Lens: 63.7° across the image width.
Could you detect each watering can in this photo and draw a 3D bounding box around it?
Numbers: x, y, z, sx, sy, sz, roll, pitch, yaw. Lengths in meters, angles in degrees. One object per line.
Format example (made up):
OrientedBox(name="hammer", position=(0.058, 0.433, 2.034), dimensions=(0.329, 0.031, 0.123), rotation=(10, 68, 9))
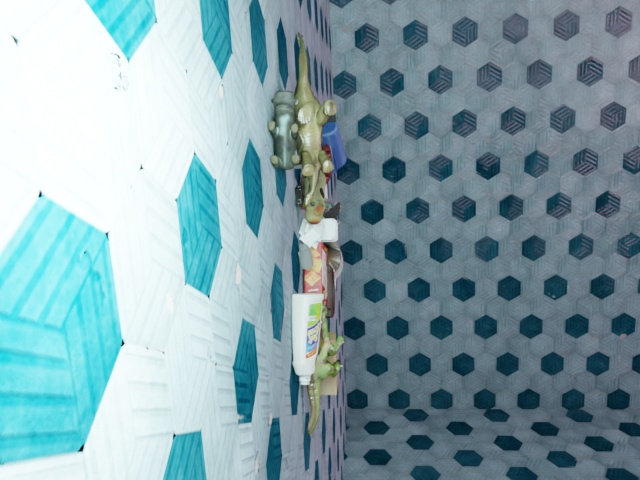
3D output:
OrientedBox(name="watering can", position=(0.050, 0.052, 2.299), dimensions=(0.221, 0.104, 0.352), rotation=(66, 23, -73))

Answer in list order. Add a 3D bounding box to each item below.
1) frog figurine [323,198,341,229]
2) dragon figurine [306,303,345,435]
OrientedBox(name="frog figurine", position=(0.006, -0.105, 2.094), dimensions=(0.160, 0.124, 0.136), rotation=(16, -58, 58))
OrientedBox(name="dragon figurine", position=(-0.022, 0.383, 1.608), dimensions=(0.238, 0.122, 0.418), rotation=(53, 41, -56))
